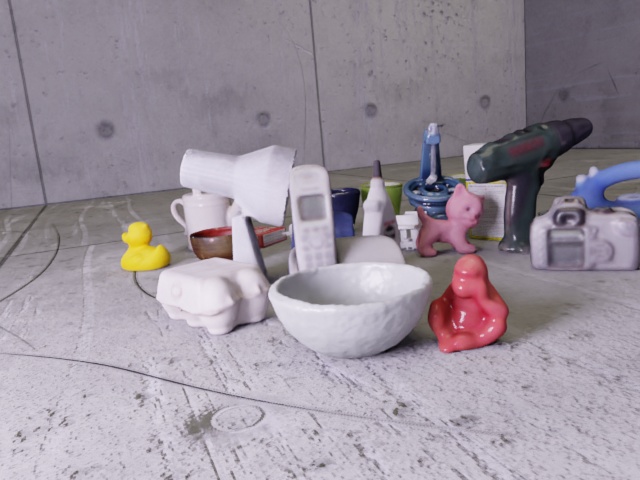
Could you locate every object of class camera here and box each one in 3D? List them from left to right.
[{"bbox_3d":[0.386,-0.018,0.846,0.142,0.101,0.137,0,12,22],"label":"camera"}]

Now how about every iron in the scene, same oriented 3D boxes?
[{"bbox_3d":[0.498,-0.064,0.924,0.257,0.141,0.119,4,14,38],"label":"iron"}]

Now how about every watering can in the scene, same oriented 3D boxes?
[{"bbox_3d":[-0.228,-0.080,1.198,0.173,0.194,0.101,-6,11,-7],"label":"watering can"}]

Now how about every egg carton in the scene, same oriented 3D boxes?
[{"bbox_3d":[-0.136,0.067,0.723,0.107,0.069,0.149,-15,15,-42],"label":"egg carton"}]

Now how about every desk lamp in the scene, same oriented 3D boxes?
[{"bbox_3d":[-0.127,-0.037,0.874,0.203,0.213,0.118,-5,11,0],"label":"desk lamp"}]

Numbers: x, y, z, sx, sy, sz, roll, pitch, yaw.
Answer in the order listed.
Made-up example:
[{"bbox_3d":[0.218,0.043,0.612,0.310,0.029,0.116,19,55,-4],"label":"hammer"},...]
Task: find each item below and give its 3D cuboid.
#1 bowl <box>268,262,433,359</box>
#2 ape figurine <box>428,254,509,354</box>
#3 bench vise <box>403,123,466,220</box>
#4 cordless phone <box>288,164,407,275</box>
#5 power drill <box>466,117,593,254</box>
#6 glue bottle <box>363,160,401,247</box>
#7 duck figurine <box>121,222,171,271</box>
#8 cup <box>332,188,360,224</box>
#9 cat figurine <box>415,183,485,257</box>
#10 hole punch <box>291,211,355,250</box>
[{"bbox_3d":[0.033,0.076,0.588,0.167,0.075,0.167,-5,11,1],"label":"bowl"},{"bbox_3d":[0.149,0.060,0.573,0.077,0.092,0.076,3,14,35],"label":"ape figurine"},{"bbox_3d":[0.212,-0.124,1.155,0.122,0.220,0.207,-8,11,-16],"label":"bench vise"},{"bbox_3d":[0.031,-0.004,0.710,0.148,0.185,0.094,-7,11,-11],"label":"cordless phone"},{"bbox_3d":[0.351,-0.089,0.944,0.230,0.208,0.075,-9,12,-18],"label":"power drill"},{"bbox_3d":[0.092,-0.037,0.885,0.037,0.173,0.078,2,13,33],"label":"glue bottle"},{"bbox_3d":[-0.328,0.009,1.066,0.104,0.086,0.078,1,13,30],"label":"duck figurine"},{"bbox_3d":[0.033,-0.062,1.246,0.117,0.095,0.092,1,12,28],"label":"cup"},{"bbox_3d":[0.225,-0.038,0.976,0.128,0.118,0.067,-5,11,-1],"label":"cat figurine"},{"bbox_3d":[0.009,0.003,0.931,0.108,0.091,0.101,-5,11,1],"label":"hole punch"}]
